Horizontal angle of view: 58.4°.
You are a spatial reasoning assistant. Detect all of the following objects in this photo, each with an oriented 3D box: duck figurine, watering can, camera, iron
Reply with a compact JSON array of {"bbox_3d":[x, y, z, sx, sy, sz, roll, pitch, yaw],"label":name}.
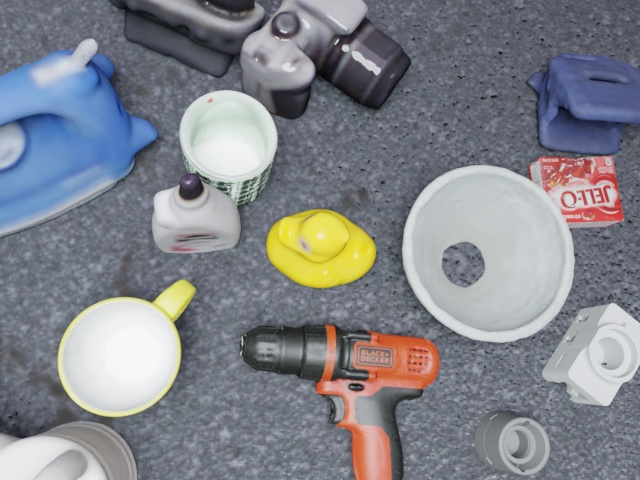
[{"bbox_3d":[0.005,0.002,0.527,0.104,0.086,0.077,11,76,-7],"label":"duck figurine"},{"bbox_3d":[-0.200,0.184,0.396,0.173,0.194,0.101,18,75,-5],"label":"watering can"},{"bbox_3d":[0.013,-0.183,0.561,0.137,0.100,0.143,36,75,0],"label":"camera"},{"bbox_3d":[-0.273,-0.076,0.468,0.258,0.141,0.118,-34,85,-15],"label":"iron"}]

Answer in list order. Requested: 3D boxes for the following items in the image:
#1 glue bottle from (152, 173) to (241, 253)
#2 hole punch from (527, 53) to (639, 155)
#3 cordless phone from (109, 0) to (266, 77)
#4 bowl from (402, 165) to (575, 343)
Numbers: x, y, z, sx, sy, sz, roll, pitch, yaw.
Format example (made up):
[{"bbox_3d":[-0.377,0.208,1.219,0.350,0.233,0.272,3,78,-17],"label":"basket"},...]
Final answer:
[{"bbox_3d":[-0.103,-0.023,0.469,0.078,0.173,0.037,-8,79,-11],"label":"glue bottle"},{"bbox_3d":[0.291,-0.153,0.606,0.109,0.091,0.101,3,77,-9],"label":"hole punch"},{"bbox_3d":[-0.121,-0.241,0.508,0.147,0.185,0.094,18,75,-5],"label":"cordless phone"},{"bbox_3d":[0.151,0.017,0.554,0.167,0.074,0.167,2,77,-9],"label":"bowl"}]
